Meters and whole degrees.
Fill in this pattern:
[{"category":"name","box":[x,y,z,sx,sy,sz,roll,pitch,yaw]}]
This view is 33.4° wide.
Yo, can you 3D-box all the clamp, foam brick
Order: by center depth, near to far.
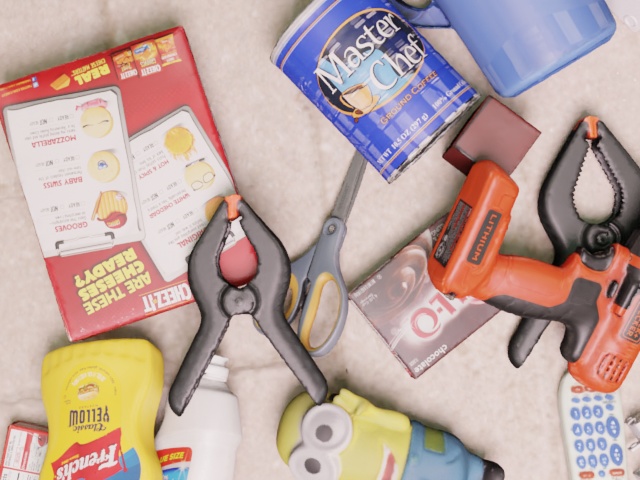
[{"category":"clamp","box":[-0.069,0.054,0.811,0.120,0.039,0.171,-13,85,-6]},{"category":"foam brick","box":[0.137,-0.077,0.865,0.051,0.078,0.053,36,89,1]},{"category":"clamp","box":[0.220,0.006,0.880,0.164,0.036,0.210,-12,90,-1]}]

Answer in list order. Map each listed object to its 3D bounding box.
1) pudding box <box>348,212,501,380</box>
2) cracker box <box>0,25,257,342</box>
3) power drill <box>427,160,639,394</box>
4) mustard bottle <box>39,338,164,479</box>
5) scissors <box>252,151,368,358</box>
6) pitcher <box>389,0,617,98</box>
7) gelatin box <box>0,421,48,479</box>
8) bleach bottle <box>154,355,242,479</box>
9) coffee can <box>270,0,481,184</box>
[{"category":"pudding box","box":[0.092,0.045,0.877,0.113,0.039,0.090,-39,89,-1]},{"category":"cracker box","box":[-0.153,-0.044,0.869,0.164,0.072,0.214,-19,88,0]},{"category":"power drill","box":[0.191,0.009,0.817,0.187,0.057,0.184,23,97,-12]},{"category":"mustard bottle","box":[-0.169,0.175,0.822,0.096,0.058,0.191,-8,66,9]},{"category":"scissors","box":[-0.006,0.001,0.887,0.096,0.016,0.201,-6,64,29]},{"category":"pitcher","box":[0.123,-0.236,0.857,0.144,0.149,0.243,-31,90,-24]},{"category":"gelatin box","box":[-0.218,0.193,0.876,0.089,0.030,0.073,11,87,0]},{"category":"bleach bottle","box":[-0.116,0.215,0.850,0.068,0.103,0.251,20,76,-41]},{"category":"coffee can","box":[0.044,-0.130,0.855,0.103,0.103,0.140,-43,87,-2]}]
